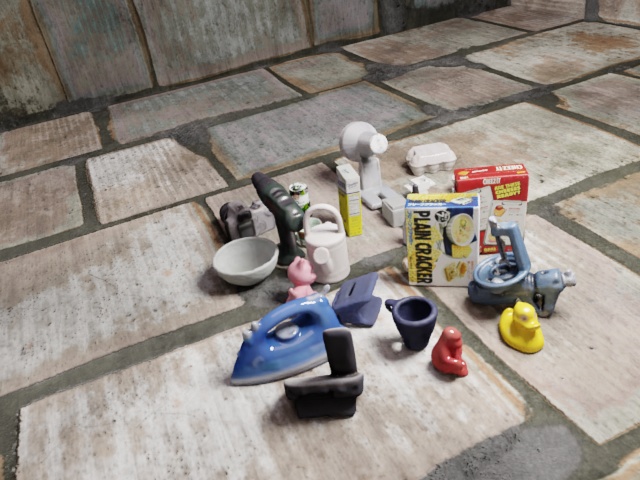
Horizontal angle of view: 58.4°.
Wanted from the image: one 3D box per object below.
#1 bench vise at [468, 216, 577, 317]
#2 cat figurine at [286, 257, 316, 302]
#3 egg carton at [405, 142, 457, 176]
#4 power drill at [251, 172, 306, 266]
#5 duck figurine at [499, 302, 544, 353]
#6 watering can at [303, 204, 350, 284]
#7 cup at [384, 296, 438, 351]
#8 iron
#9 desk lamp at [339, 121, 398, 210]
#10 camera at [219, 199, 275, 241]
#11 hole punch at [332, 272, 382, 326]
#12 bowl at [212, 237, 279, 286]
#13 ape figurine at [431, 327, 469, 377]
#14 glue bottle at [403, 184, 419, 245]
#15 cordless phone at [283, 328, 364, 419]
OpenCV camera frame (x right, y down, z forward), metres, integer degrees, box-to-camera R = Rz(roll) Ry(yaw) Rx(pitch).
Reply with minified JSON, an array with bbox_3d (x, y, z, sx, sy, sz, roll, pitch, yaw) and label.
[{"bbox_3d":[0.414,0.045,1.187,0.207,0.220,0.121,-5,32,6],"label":"bench vise"},{"bbox_3d":[-0.047,0.098,1.309,0.067,0.118,0.128,2,34,17],"label":"cat figurine"},{"bbox_3d":[0.351,-0.258,1.819,0.150,0.069,0.107,-11,32,-4],"label":"egg carton"},{"bbox_3d":[-0.103,-0.050,1.469,0.076,0.209,0.228,-24,35,-23],"label":"power drill"},{"bbox_3d":[0.400,0.161,1.134,0.077,0.086,0.104,-17,33,-13],"label":"duck figurine"},{"bbox_3d":[0.015,0.005,1.369,0.101,0.194,0.172,-15,33,-10],"label":"watering can"},{"bbox_3d":[0.181,0.171,1.161,0.117,0.095,0.092,19,42,37],"label":"cup"},{"bbox_3d":[-0.073,0.188,1.153,0.259,0.142,0.118,-22,35,-20],"label":"iron"},{"bbox_3d":[0.148,-0.231,1.688,0.118,0.214,0.202,-19,34,-16],"label":"desk lamp"},{"bbox_3d":[-0.221,-0.073,1.636,0.143,0.101,0.136,-25,36,-24],"label":"camera"},{"bbox_3d":[0.079,0.127,1.259,0.101,0.091,0.109,3,34,17],"label":"hole punch"},{"bbox_3d":[-0.180,0.065,1.434,0.167,0.075,0.167,-6,32,4],"label":"bowl"},{"bbox_3d":[0.250,0.206,1.093,0.076,0.092,0.078,11,37,28],"label":"ape figurine"},{"bbox_3d":[0.244,-0.062,1.439,0.078,0.173,0.037,8,36,25],"label":"glue bottle"},{"bbox_3d":[0.002,0.227,1.032,0.147,0.185,0.094,-8,32,1],"label":"cordless phone"}]
